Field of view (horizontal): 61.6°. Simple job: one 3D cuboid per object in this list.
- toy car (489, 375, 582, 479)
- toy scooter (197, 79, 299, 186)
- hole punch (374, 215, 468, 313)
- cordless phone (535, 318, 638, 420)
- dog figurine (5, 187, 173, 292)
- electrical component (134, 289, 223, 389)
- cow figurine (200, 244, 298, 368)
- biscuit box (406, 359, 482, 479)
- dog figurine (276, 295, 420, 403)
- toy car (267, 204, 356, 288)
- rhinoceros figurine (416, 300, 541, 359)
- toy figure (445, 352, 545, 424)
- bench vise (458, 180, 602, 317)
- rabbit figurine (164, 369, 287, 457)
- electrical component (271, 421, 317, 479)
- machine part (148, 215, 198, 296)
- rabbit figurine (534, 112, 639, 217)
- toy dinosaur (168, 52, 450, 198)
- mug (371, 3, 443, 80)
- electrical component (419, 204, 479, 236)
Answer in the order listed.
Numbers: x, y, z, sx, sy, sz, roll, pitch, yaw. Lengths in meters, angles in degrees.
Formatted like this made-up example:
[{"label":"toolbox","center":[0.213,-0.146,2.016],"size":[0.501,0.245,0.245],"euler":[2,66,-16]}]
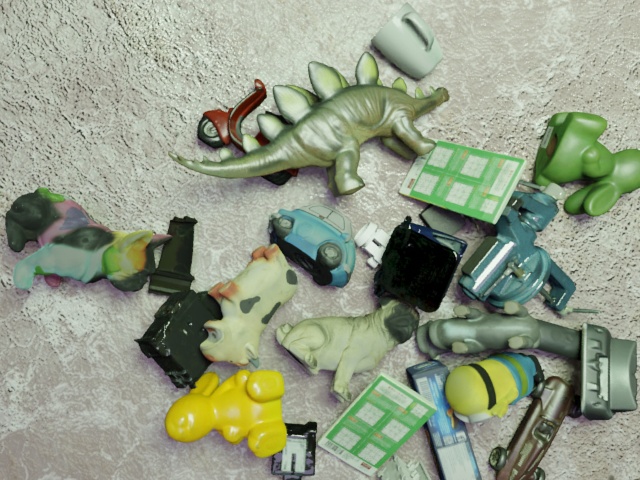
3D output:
[{"label":"toy car","center":[0.357,0.318,0.883],"size":[0.089,0.053,0.202],"euler":[30,87,-4]},{"label":"toy scooter","center":[-0.097,-0.181,0.869],"size":[0.184,0.075,0.135],"euler":[32,87,4]},{"label":"hole punch","center":[0.160,0.037,0.842],"size":[0.116,0.092,0.142],"euler":[28,114,22]},{"label":"cordless phone","center":[0.391,0.196,0.845],"size":[0.184,0.088,0.146],"euler":[16,69,-7]},{"label":"dog figurine","center":[-0.348,-0.004,0.827],"size":[0.219,0.108,0.191],"euler":[-13,81,5]},{"label":"electrical component","center":[-0.202,0.143,0.832],"size":[0.114,0.058,0.134],"euler":[57,44,-27]},{"label":"cow figurine","center":[-0.109,0.110,0.834],"size":[0.195,0.085,0.127],"euler":[-46,105,-30]},{"label":"biscuit box","center":[0.200,0.299,0.873],"size":[0.059,0.063,0.202],"euler":[-17,89,-1]},{"label":"dog figurine","center":[0.047,0.141,0.865],"size":[0.172,0.121,0.190],"euler":[42,73,-2]},{"label":"toy car","center":[-0.002,-0.003,0.861],"size":[0.162,0.109,0.103],"euler":[35,66,10]},{"label":"rhinoceros figurine","center":[0.240,0.143,0.837],"size":[0.190,0.112,0.073],"euler":[-13,72,28]},{"label":"toy figure","center":[0.271,0.221,0.841],"size":[0.180,0.082,0.089],"euler":[-18,69,-32]},{"label":"bench vise","center":[0.339,0.032,0.859],"size":[0.240,0.129,0.223],"euler":[39,79,-21]},{"label":"rabbit figurine","center":[-0.150,0.252,0.815],"size":[0.173,0.162,0.121],"euler":[-7,97,-25]},{"label":"electrical component","center":[-0.042,0.357,0.872],"size":[0.075,0.048,0.119],"euler":[0,89,-1]},{"label":"machine part","center":[-0.236,0.027,0.879],"size":[0.084,0.039,0.138],"euler":[14,90,4]},{"label":"rabbit figurine","center":[0.445,-0.115,0.857],"size":[0.170,0.121,0.159],"euler":[17,95,1]},{"label":"toy dinosaur","center":[0.016,-0.164,0.819],"size":[0.471,0.105,0.198],"euler":[-28,93,-22]},{"label":"mug","center":[0.152,-0.318,0.865],"size":[0.107,0.109,0.081],"euler":[43,75,-12]},{"label":"electrical component","center":[0.211,-0.031,0.887],"size":[0.102,0.045,0.078],"euler":[-32,92,-2]}]
